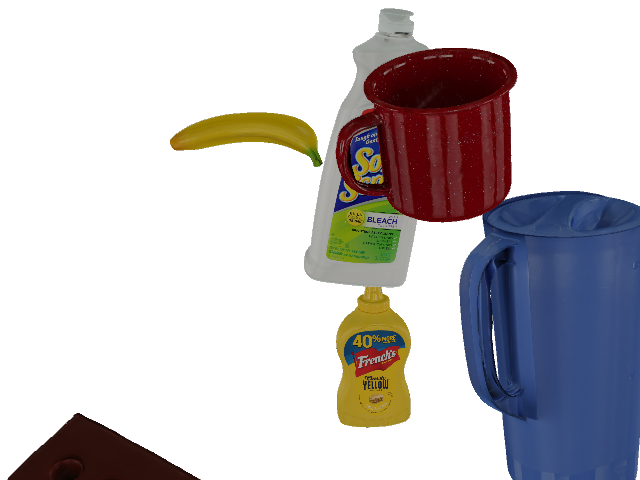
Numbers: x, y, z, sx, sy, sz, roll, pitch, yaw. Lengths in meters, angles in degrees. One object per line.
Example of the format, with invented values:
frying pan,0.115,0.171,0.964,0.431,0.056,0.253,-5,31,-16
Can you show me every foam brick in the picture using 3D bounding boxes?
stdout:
foam brick,-0.085,0.119,0.439,0.078,0.051,0.052,21,45,26

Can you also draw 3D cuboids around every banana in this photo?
banana,-0.086,-0.131,1.318,0.198,0.037,0.069,6,40,15

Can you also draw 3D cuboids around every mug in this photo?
mug,0.066,-0.061,0.663,0.117,0.081,0.093,-17,33,-13

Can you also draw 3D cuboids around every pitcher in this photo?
pitcher,0.195,0.089,0.870,0.149,0.243,0.145,-1,17,12

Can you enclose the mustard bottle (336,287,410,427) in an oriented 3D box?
mustard bottle,0.069,0.145,1.381,0.096,0.192,0.058,-2,18,-3

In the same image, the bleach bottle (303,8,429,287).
bleach bottle,0.046,-0.084,0.973,0.102,0.251,0.068,5,22,-1
